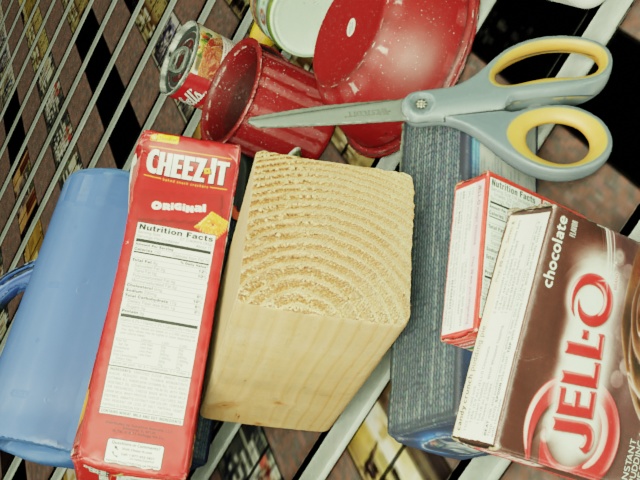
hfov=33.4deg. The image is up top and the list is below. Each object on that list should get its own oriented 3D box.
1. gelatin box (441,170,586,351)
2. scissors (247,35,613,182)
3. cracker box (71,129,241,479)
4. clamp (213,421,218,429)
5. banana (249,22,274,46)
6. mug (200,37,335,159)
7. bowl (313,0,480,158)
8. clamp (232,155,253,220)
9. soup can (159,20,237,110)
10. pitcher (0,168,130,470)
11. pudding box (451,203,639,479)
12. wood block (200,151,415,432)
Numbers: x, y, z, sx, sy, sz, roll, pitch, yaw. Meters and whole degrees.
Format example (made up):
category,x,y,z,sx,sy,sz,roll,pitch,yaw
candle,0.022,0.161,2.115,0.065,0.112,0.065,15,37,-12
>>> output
category,x,y,z,sx,sy,sz,roll,pitch,yaw
gelatin box,0.101,0.018,0.550,0.030,0.073,0.089,-25,52,53
scissors,0.068,-0.058,0.580,0.016,0.201,0.096,76,176,-64
cracker box,-0.108,0.058,0.703,0.164,0.072,0.213,119,160,-68
clamp,-0.136,0.163,0.901,0.210,0.036,0.164,-32,45,44
banana,-0.007,-0.251,0.923,0.069,0.037,0.198,-34,-21,-55
mug,-0.040,-0.113,0.866,0.093,0.081,0.117,-46,37,37
bowl,0.042,-0.144,0.773,0.162,0.055,0.162,-37,43,44
clamp,-0.089,-0.064,0.957,0.172,0.039,0.120,38,101,48
soup can,-0.079,-0.140,0.928,0.069,0.102,0.068,-38,42,44
pitcher,-0.200,0.066,0.889,0.145,0.149,0.243,-19,54,54
pudding box,0.116,0.051,0.487,0.039,0.089,0.113,-6,67,59
wood block,-0.014,0.041,0.640,0.206,0.090,0.091,113,163,-62
